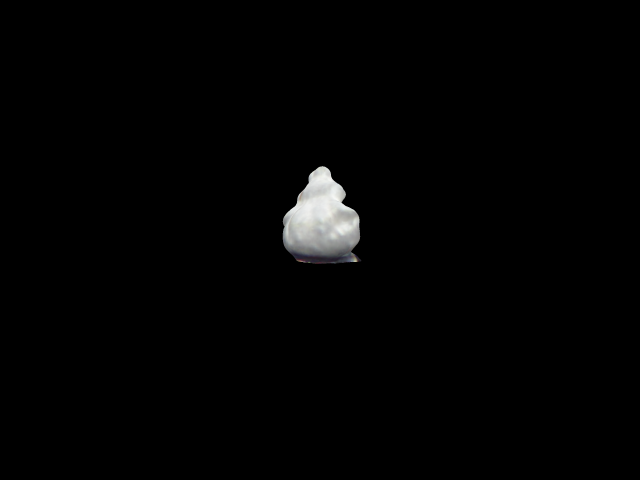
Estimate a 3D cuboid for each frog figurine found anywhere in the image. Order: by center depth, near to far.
[{"bbox_3d":[0.003,-0.043,0.850,0.137,0.159,0.123,3,5,43],"label":"frog figurine"}]
